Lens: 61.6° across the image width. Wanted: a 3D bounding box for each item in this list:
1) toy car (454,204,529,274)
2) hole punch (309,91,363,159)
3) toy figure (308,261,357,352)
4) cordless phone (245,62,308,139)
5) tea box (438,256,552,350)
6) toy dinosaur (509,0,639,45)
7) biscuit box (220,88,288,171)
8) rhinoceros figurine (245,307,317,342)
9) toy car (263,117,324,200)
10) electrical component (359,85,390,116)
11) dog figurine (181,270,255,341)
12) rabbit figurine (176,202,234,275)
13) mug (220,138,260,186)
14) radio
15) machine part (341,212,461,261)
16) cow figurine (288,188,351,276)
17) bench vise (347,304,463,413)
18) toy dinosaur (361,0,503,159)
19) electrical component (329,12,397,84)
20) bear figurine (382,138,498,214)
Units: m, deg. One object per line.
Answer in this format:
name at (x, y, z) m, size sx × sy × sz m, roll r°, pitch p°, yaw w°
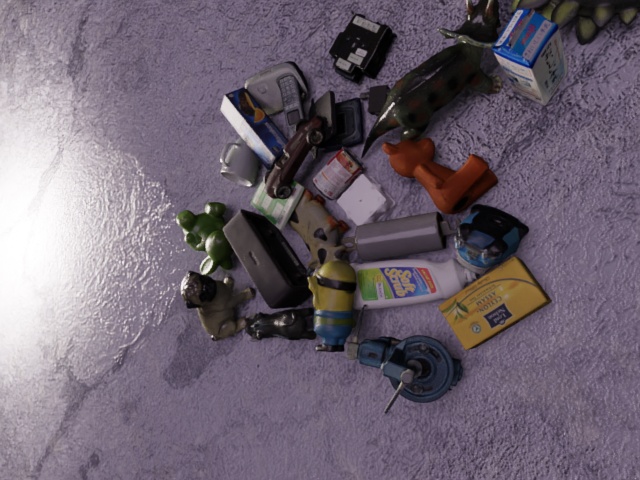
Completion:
toy car at (0.298, 0.009, 0.968) m, size 0.109 × 0.161 × 0.102 m, roll 28°, pitch 129°, yaw 22°
hole punch at (0.033, -0.257, 1.193) m, size 0.116 × 0.092 × 0.142 m, roll -17°, pitch 76°, yaw 58°
toy figure at (0.031, 0.131, 1.062) m, size 0.089 × 0.082 × 0.180 m, roll -3°, pitch 81°, yaw 23°
cordless phone at (-0.092, -0.311, 1.268) m, size 0.147 × 0.088 × 0.184 m, roll -14°, pitch 81°, yaw 28°
tea box at (0.316, 0.116, 0.975) m, size 0.169 × 0.068 × 0.098 m, roll -39°, pitch 65°, yaw 19°
toy dinosaur at (0.440, -0.478, 0.964) m, size 0.472 × 0.105 × 0.198 m, roll 44°, pitch 109°, yaw 32°
biscuit box at (-0.149, -0.262, 1.267) m, size 0.203 × 0.063 × 0.059 m, roll 51°, pitch 148°, yaw 9°
rhinoceros figurine at (-0.091, 0.190, 1.178) m, size 0.190 × 0.112 × 0.073 m, roll -14°, pitch 81°, yaw 49°
toy car at (-0.062, -0.181, 1.178) m, size 0.202 × 0.053 × 0.089 m, roll -58°, pitch 33°, yaw 14°
electrical component at (0.128, -0.301, 1.168) m, size 0.094 × 0.021 × 0.063 m, roll 3°, pitch 85°, yaw 31°
dog figurine at (-0.261, 0.159, 1.239) m, size 0.121 × 0.190 × 0.172 m, roll 10°, pitch 90°, yaw 31°
rabbit figurine at (-0.261, 0.007, 1.279) m, size 0.170 × 0.121 × 0.158 m, roll 35°, pitch 132°, yaw 54°
mug at (-0.194, -0.200, 1.301) m, size 0.081 × 0.109 × 0.107 m, roll 8°, pitch 72°, yaw 42°
radio at (-0.110, 0.044, 1.199) m, size 0.073 × 0.131 × 0.230 m, roll -42°, pitch 65°, yaw 19°
machine part at (0.160, -0.005, 1.068) m, size 0.243 × 0.079 × 0.079 m, roll -10°, pitch 79°, yaw 21°
cow figurine at (-0.002, -0.004, 1.169) m, size 0.127 × 0.085 × 0.195 m, roll -49°, pitch 60°, yaw 18°
bench vise at (0.146, 0.222, 0.974) m, size 0.224 × 0.240 × 0.128 m, roll 22°, pitch 92°, yaw 15°
toy dinosaur at (0.208, -0.291, 1.022) m, size 0.405 × 0.192 × 0.131 m, roll -40°, pitch 64°, yaw 19°
electrical component at (0.089, -0.419, 1.187) m, size 0.115 × 0.058 × 0.134 m, roll 39°, pitch 103°, yaw 31°
bear figurine at (0.225, -0.145, 1.039) m, size 0.132 × 0.120 × 0.196 m, roll -44°, pitch 59°, yaw 14°
